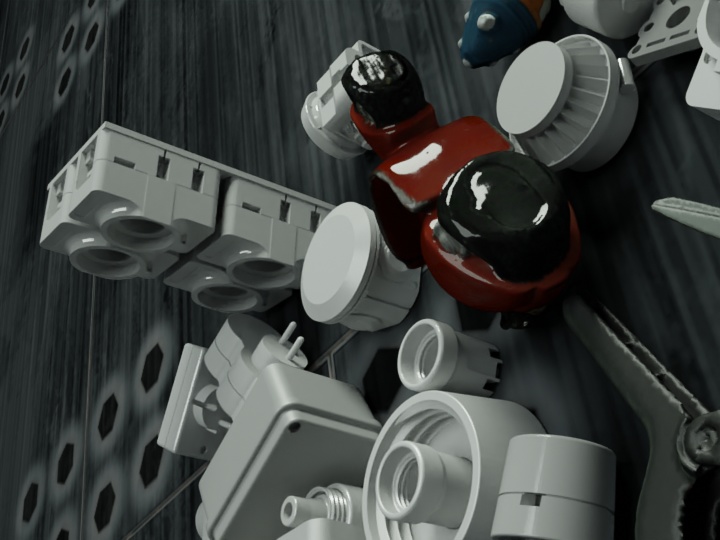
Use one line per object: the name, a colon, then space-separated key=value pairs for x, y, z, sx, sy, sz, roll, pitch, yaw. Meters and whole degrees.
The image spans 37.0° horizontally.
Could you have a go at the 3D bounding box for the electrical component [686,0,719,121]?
electrical component: x=0.207 y=-0.090 z=0.409 sx=0.150 sy=0.062 sz=0.089 roll=26 pitch=97 yaw=59

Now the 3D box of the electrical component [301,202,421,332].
electrical component: x=0.000 y=0.000 z=0.703 sx=0.080 sy=0.051 sz=0.080 roll=-34 pitch=47 yaw=46

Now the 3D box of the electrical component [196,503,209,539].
electrical component: x=-0.091 y=0.176 z=0.762 sx=0.079 sy=0.043 sz=0.077 roll=-22 pitch=56 yaw=53

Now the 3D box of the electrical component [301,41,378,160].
electrical component: x=-0.005 y=-0.116 z=0.769 sx=0.057 sy=0.058 sz=0.078 roll=-41 pitch=42 yaw=36

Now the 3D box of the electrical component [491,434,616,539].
electrical component: x=0.091 y=0.105 z=0.498 sx=0.055 sy=0.055 sz=0.047 roll=-18 pitch=56 yaw=54

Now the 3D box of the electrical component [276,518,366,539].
electrical component: x=-0.024 y=0.192 z=0.611 sx=0.113 sy=0.078 sz=0.057 roll=-40 pitch=39 yaw=41

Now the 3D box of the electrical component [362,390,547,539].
electrical component: x=0.044 y=0.115 z=0.561 sx=0.108 sy=0.060 sz=0.108 roll=-34 pitch=47 yaw=46

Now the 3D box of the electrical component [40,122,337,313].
electrical component: x=-0.123 y=-0.028 z=0.783 sx=0.105 sy=0.186 sz=0.060 roll=-31 pitch=49 yaw=48

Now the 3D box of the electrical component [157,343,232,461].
electrical component: x=-0.112 y=0.105 z=0.829 sx=0.076 sy=0.047 sz=0.083 roll=5 pitch=79 yaw=59

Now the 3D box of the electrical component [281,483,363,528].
electrical component: x=-0.016 y=0.148 z=0.638 sx=0.043 sy=0.062 sz=0.043 roll=-34 pitch=47 yaw=46

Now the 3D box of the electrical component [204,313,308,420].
electrical component: x=-0.062 y=0.071 z=0.763 sx=0.073 sy=0.052 sz=0.138 roll=-57 pitch=33 yaw=18

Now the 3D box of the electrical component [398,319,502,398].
electrical component: x=0.051 y=0.052 z=0.598 sx=0.040 sy=0.046 sz=0.040 roll=-34 pitch=47 yaw=46

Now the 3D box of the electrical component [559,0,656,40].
electrical component: x=0.129 y=-0.154 z=0.590 sx=0.040 sy=0.040 sz=0.078 roll=-63 pitch=32 yaw=14

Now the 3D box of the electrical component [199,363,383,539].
electrical component: x=-0.044 y=0.125 z=0.680 sx=0.113 sy=0.078 sz=0.057 roll=-60 pitch=29 yaw=19
